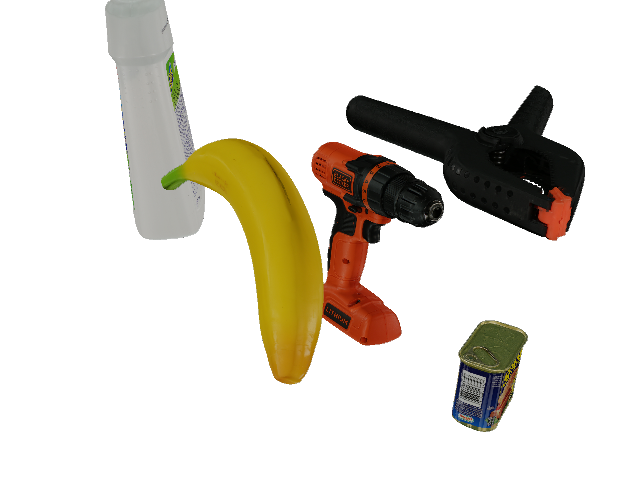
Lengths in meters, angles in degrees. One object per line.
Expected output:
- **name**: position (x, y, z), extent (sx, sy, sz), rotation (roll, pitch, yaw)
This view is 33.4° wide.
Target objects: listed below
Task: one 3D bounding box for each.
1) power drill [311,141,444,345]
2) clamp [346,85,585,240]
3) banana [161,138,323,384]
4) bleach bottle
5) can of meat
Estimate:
- **power drill**: position (0.052, 0.007, 1.079), extent (0.057, 0.188, 0.185), rotation (-9, 25, -32)
- **clamp**: position (0.111, -0.061, 0.740), extent (0.164, 0.036, 0.210), rotation (-3, 29, -7)
- **banana**: position (-0.035, -0.005, 0.603), extent (0.037, 0.070, 0.198), rotation (14, 27, -35)
- **bleach bottle**: position (-0.151, -0.127, 0.953), extent (0.068, 0.251, 0.102), rotation (-6, 37, -2)
- **can of meat**: position (0.185, 0.150, 1.181), extent (0.057, 0.084, 0.102), rotation (17, 28, 21)
